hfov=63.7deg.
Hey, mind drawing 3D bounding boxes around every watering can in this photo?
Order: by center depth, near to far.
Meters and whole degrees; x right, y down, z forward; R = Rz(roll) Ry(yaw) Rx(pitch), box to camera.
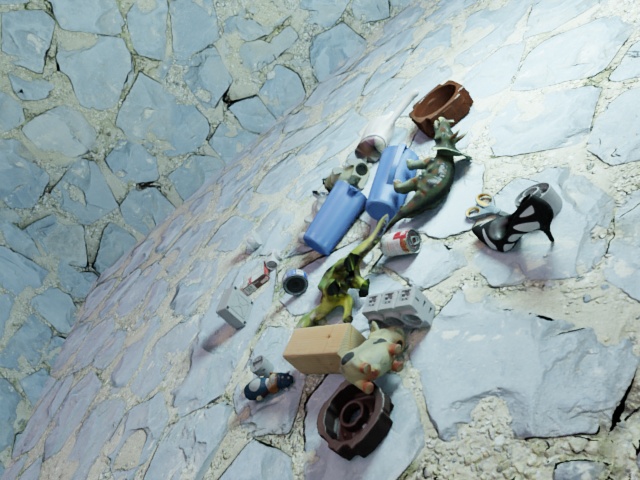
[{"bbox_3d":[0.245,-0.427,1.987,0.103,0.229,0.342,35,-36,-11],"label":"watering can"}]

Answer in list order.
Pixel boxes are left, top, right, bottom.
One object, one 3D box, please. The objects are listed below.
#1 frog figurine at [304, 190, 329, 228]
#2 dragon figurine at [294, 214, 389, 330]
[{"bbox_3d":[0.006,-0.096,1.903,0.122,0.160,0.137,7,-3,-14],"label":"frog figurine"},{"bbox_3d":[0.055,0.103,1.504,0.121,0.414,0.242,37,-14,-18],"label":"dragon figurine"}]
